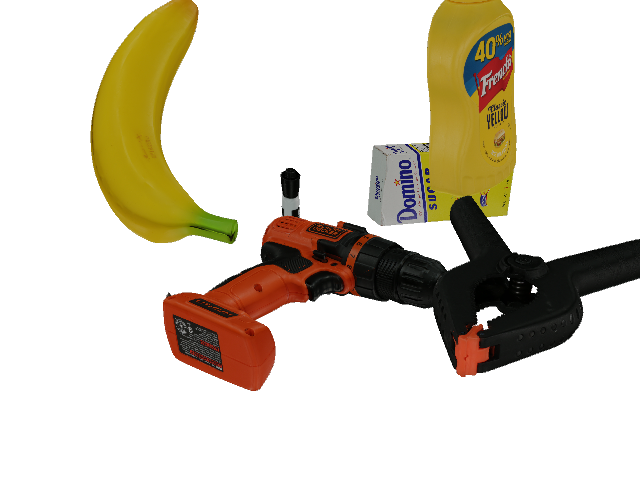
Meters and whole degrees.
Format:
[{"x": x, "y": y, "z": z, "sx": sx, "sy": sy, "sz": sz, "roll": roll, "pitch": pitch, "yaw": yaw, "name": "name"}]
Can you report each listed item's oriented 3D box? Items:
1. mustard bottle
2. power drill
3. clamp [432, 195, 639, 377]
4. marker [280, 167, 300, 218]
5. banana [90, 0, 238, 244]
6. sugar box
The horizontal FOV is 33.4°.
[{"x": 0.126, "y": -0.139, "z": 0.882, "sx": 0.058, "sy": 0.192, "sz": 0.096, "roll": 17, "pitch": 34, "yaw": 38, "name": "mustard bottle"}, {"x": -0.014, "y": 0.046, "z": 0.839, "sx": 0.185, "sy": 0.057, "sz": 0.187, "roll": 14, "pitch": 32, "yaw": 39, "name": "power drill"}, {"x": 0.125, "y": 0.025, "z": 0.709, "sx": 0.165, "sy": 0.036, "sz": 0.209, "roll": 16, "pitch": 31, "yaw": 31, "name": "clamp"}, {"x": -0.029, "y": -0.019, "z": 1.051, "sx": 0.020, "sy": 0.121, "sz": 0.020, "roll": 1, "pitch": 38, "yaw": -1, "name": "marker"}, {"x": -0.092, "y": -0.065, "z": 0.587, "sx": 0.069, "sy": 0.198, "sz": 0.037, "roll": -4, "pitch": -40, "yaw": -11, "name": "banana"}, {"x": 0.148, "y": -0.071, "z": 1.298, "sx": 0.176, "sy": 0.093, "sz": 0.048, "roll": -7, "pitch": 25, "yaw": -22, "name": "sugar box"}]
